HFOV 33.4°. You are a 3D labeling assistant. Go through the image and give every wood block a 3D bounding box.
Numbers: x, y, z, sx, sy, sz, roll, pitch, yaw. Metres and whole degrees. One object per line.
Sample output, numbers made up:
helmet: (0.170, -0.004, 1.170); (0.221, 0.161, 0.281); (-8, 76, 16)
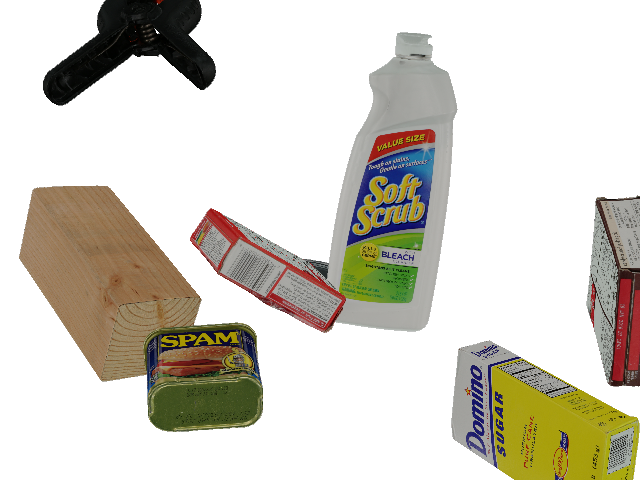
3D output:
wood block: (-0.214, 0.036, 1.064); (0.090, 0.091, 0.206); (-4, 35, -39)

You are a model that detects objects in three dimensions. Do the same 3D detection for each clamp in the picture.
clamp: (-0.121, -0.152, 0.783); (0.120, 0.039, 0.171); (5, 42, 9)

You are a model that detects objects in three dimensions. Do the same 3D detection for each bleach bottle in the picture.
bleach bottle: (0.060, -0.052, 0.919); (0.102, 0.251, 0.068); (7, 15, 8)

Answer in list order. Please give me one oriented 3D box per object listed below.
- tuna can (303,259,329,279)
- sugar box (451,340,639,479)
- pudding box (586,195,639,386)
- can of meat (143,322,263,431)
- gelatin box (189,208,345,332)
tuna can: (-0.009, 0.050, 1.125); (0.086, 0.034, 0.086); (9, 19, -3)
sugar box: (0.183, 0.160, 0.898); (0.048, 0.093, 0.176); (-11, 22, -35)
pudding box: (0.209, 0.032, 0.724); (0.039, 0.090, 0.113); (0, 27, 4)
can of meat: (-0.101, 0.118, 0.922); (0.102, 0.057, 0.084); (-3, 27, -8)
gelatin box: (-0.035, 0.019, 0.692); (0.089, 0.030, 0.073); (31, 4, -26)
